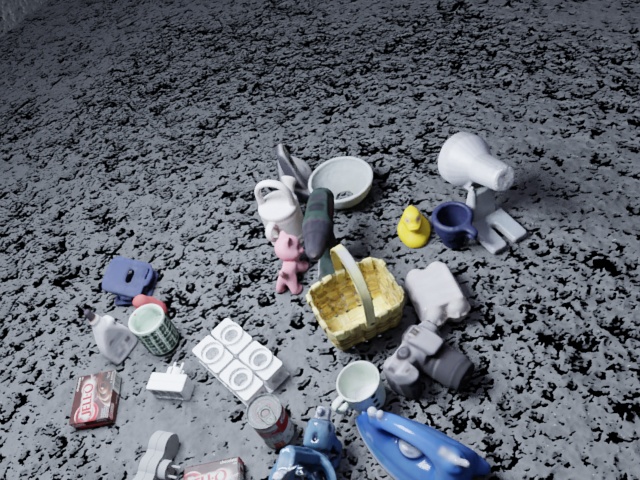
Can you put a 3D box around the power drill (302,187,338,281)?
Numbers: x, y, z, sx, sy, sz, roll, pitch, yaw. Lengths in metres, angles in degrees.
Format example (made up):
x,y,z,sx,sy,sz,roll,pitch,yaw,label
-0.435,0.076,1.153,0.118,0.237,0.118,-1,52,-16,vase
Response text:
x,y,z,sx,sy,sz,roll,pitch,yaw,label
0.012,0.005,1.274,0.075,0.209,0.229,-8,49,9,power drill

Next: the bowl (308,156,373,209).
x,y,z,sx,sy,sz,roll,pitch,yaw,label
0.059,-0.134,1.471,0.167,0.075,0.167,-8,49,9,bowl

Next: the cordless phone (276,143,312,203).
x,y,z,sx,sy,sz,roll,pitch,yaw,label
-0.075,-0.196,1.487,0.094,0.185,0.147,-17,48,1,cordless phone

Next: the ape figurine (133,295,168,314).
x,y,z,sx,sy,sz,roll,pitch,yaw,label
-0.404,0.159,1.337,0.076,0.092,0.078,-6,49,11,ape figurine

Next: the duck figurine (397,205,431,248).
x,y,z,sx,sy,sz,roll,pitch,yaw,label
0.217,-0.044,1.341,0.077,0.086,0.104,-9,49,9,duck figurine

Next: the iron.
x,y,z,sx,sy,sz,roll,pitch,yaw,label
0.154,0.348,0.983,0.257,0.142,0.119,23,60,31,iron

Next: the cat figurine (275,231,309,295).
x,y,z,sx,sy,sz,roll,pitch,yaw,label
-0.074,0.044,1.325,0.067,0.118,0.128,0,50,16,cat figurine

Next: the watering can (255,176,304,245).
x,y,z,sx,sy,sz,roll,pitch,yaw,label
-0.098,-0.080,1.387,0.101,0.194,0.172,-12,48,6,watering can

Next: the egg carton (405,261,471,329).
x,y,z,sx,sy,sz,roll,pitch,yaw,label
0.243,0.116,1.207,0.107,0.069,0.150,-20,48,-2,egg carton

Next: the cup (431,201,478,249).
x,y,z,sx,sy,sz,roll,pitch,yaw,label
0.309,-0.020,1.288,0.092,0.095,0.117,-37,50,-16,cup

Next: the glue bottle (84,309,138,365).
x,y,z,sx,sy,sz,roll,pitch,yaw,label
-0.470,0.203,1.263,0.037,0.173,0.078,19,58,29,glue bottle

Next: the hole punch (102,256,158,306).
x,y,z,sx,sy,sz,roll,pitch,yaw,label
-0.465,0.097,1.407,0.101,0.091,0.108,-3,50,13,hole punch

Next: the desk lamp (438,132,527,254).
x,y,z,sx,sy,sz,roll,pitch,yaw,label
0.364,-0.114,1.274,0.118,0.214,0.202,-30,49,-10,desk lamp

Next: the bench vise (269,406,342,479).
x,y,z,sx,sy,sz,roll,pitch,yaw,label
-0.035,0.372,0.963,0.121,0.220,0.207,-10,48,7,bench vise

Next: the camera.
x,y,z,sx,sy,sz,roll,pitch,yaw,label
0.212,0.236,1.091,0.136,0.101,0.143,28,62,33,camera
